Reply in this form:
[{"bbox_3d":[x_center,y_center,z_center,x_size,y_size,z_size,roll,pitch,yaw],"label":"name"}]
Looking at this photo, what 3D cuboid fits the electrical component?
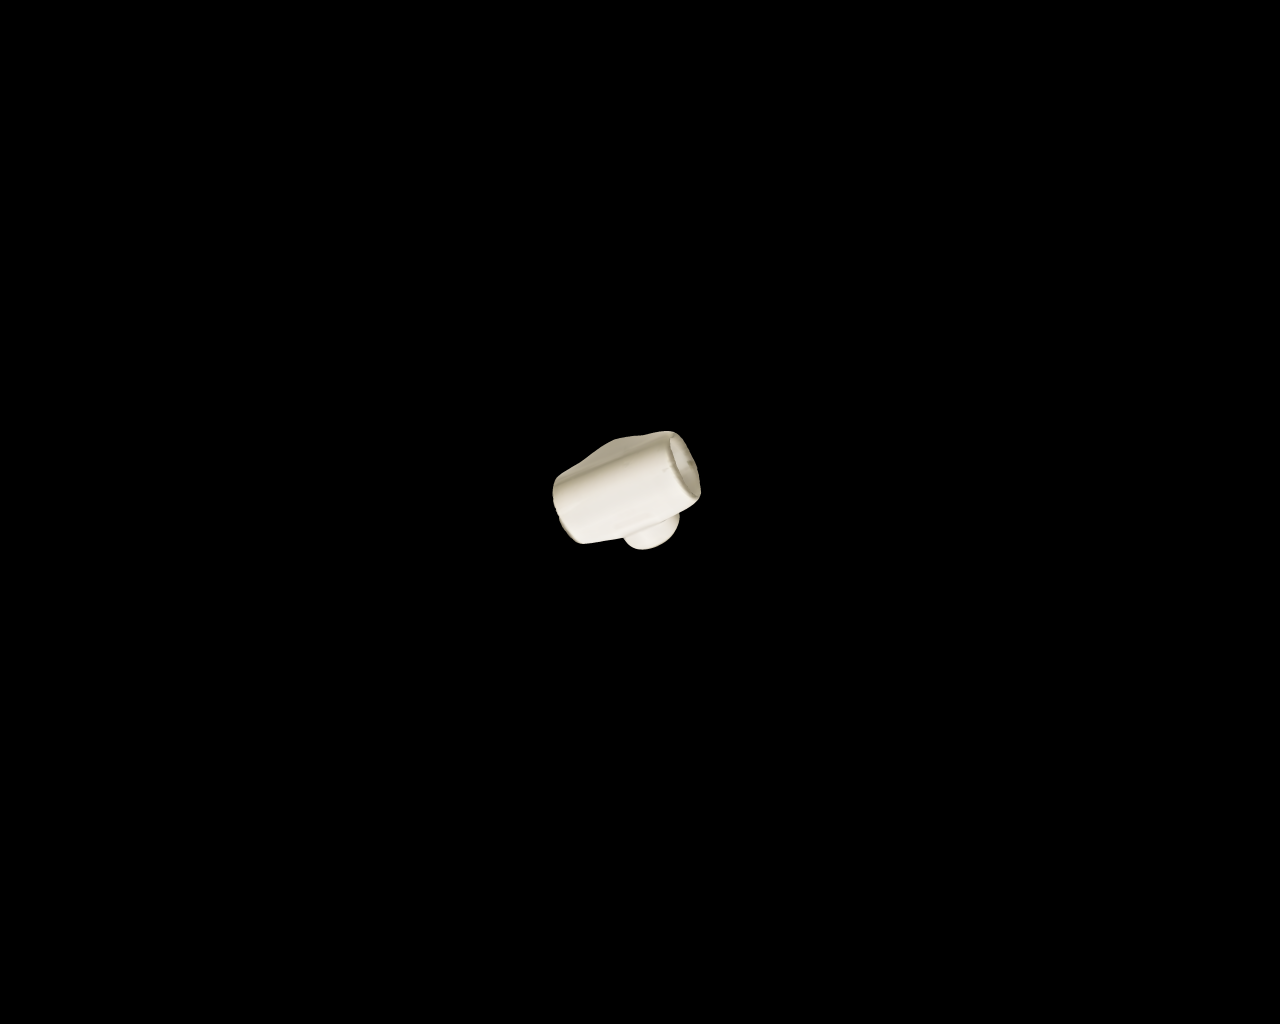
[{"bbox_3d":[0.001,-0.003,0.650,0.077,0.079,0.043,-22,38,18],"label":"electrical component"}]
